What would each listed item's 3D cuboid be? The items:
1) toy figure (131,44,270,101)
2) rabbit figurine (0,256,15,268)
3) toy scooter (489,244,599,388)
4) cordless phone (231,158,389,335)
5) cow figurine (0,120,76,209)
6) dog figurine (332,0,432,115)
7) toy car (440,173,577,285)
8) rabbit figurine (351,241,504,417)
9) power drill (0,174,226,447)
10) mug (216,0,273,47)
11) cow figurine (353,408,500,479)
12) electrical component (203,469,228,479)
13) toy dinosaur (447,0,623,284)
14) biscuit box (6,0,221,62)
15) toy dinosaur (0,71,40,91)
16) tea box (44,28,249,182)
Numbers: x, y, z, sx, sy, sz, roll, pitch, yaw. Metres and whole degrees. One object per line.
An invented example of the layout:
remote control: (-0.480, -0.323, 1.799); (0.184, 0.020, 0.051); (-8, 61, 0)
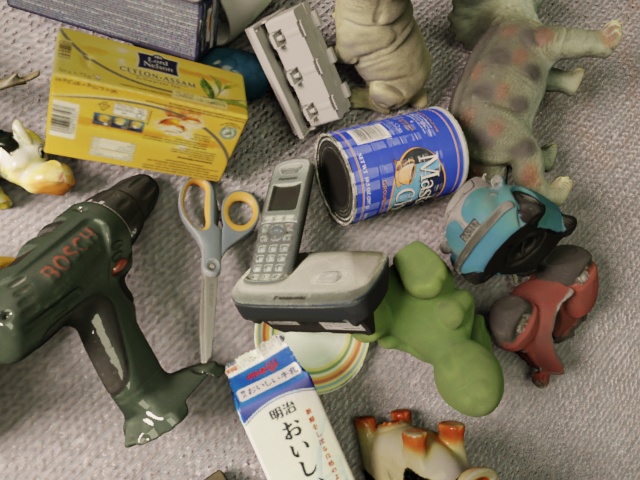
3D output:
toy figure: (-0.131, -0.175, 0.565); (0.154, 0.064, 0.057); (-3, 106, -24)
rabbit figurine: (-0.314, 0.104, 0.447); (0.122, 0.162, 0.173); (8, 98, -28)
toy scooter: (0.277, 0.098, 0.648); (0.184, 0.075, 0.135); (-33, 112, -28)
cordless phone: (-0.001, -0.002, 0.537); (0.147, 0.088, 0.184); (-3, 66, 26)
cow figurine: (-0.321, -0.079, 0.502); (0.167, 0.068, 0.098); (-5, 78, -18)
dog figurine: (0.083, -0.224, 0.574); (0.172, 0.190, 0.121); (22, 77, -14)
toy car: (0.193, -0.022, 0.581); (0.161, 0.109, 0.103); (0, 43, -41)
rabbit figurine: (0.123, 0.109, 0.565); (0.121, 0.159, 0.170); (-38, 63, 12)
power drill: (-0.174, 0.062, 0.491); (0.207, 0.086, 0.232); (65, 30, -17)
mug: (-0.099, -0.284, 0.585); (0.107, 0.081, 0.109); (-45, 112, -28)
cow figurine: (0.109, 0.240, 0.517); (0.085, 0.195, 0.127); (-5, 85, -27)
electrical component: (-0.102, 0.278, 0.530); (0.102, 0.045, 0.078); (-38, 66, -20)
toy dinosaur: (0.221, -0.164, 0.651); (0.192, 0.131, 0.404); (17, 88, 2)
biscuit box: (-0.202, -0.238, 0.524); (0.203, 0.062, 0.059); (18, 39, 2)
toy dinosaur: (-0.485, -0.206, 0.443); (0.471, 0.105, 0.198); (29, 75, -8)
tea box: (-0.164, -0.122, 0.512); (0.169, 0.098, 0.068); (8, 51, -29)
